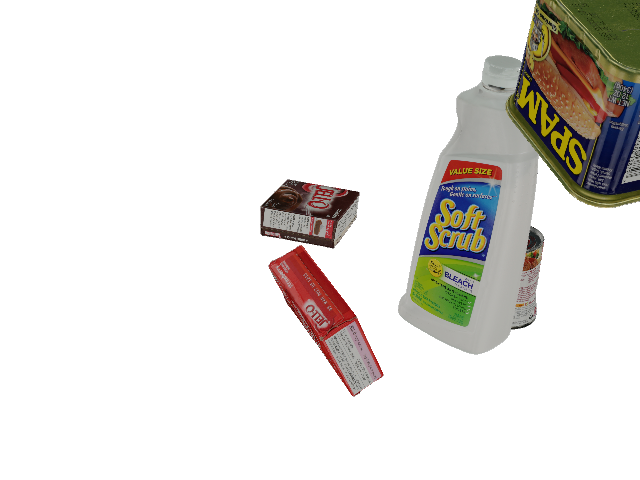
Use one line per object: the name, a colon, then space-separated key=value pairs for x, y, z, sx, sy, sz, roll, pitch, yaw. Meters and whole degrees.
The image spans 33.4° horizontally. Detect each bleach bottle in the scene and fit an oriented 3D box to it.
bleach bottle: x=0.127 y=-0.033 z=0.887 sx=0.103 sy=0.251 sz=0.067 roll=28 pitch=38 yaw=35

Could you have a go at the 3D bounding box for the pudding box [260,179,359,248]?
pudding box: x=-0.011 y=-0.032 z=1.214 sx=0.090 sy=0.039 sz=0.113 roll=10 pitch=23 yaw=12

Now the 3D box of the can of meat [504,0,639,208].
can of meat: x=0.146 y=-0.082 z=0.558 sx=0.057 sy=0.084 sz=0.102 roll=-13 pitch=48 yaw=-17

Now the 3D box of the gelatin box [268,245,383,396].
gelatin box: x=0.004 y=0.055 z=0.723 sx=0.030 sy=0.073 sz=0.089 roll=-34 pitch=-36 yaw=-5

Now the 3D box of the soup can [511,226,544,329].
soup can: x=0.213 y=0.040 z=1.198 sx=0.068 sy=0.102 sz=0.068 roll=-1 pitch=29 yaw=1
